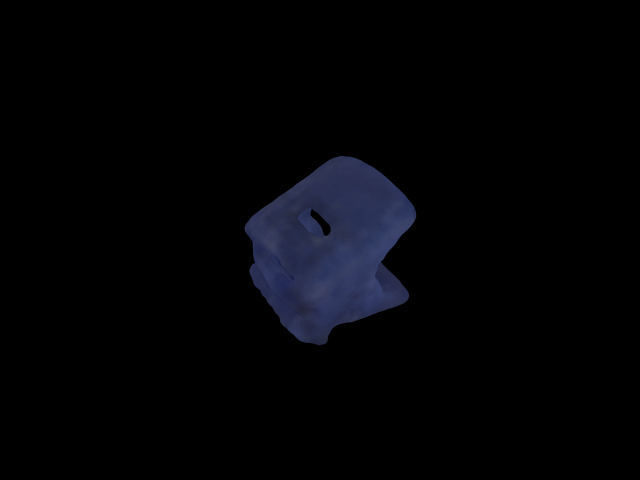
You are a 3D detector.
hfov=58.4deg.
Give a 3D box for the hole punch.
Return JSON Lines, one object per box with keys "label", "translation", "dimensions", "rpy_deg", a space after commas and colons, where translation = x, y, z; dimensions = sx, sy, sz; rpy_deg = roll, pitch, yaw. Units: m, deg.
{"label": "hole punch", "translation": [0.004, 0.001, 0.400], "dimensions": [0.101, 0.091, 0.108], "rpy_deg": [-17, 36, -24]}
